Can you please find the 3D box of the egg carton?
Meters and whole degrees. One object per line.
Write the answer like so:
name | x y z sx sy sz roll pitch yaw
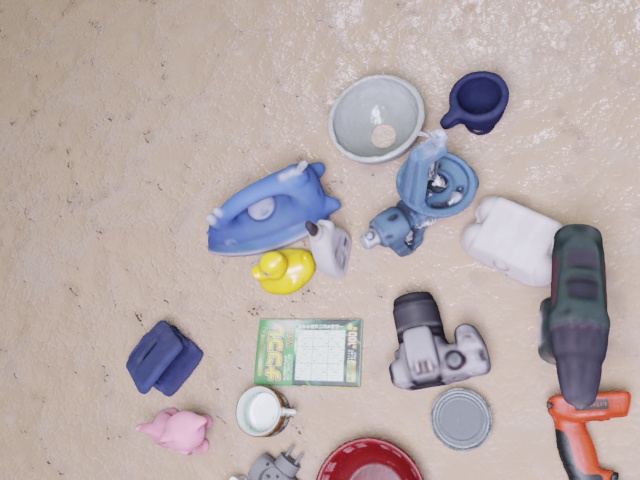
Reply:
egg carton | 0.294 0.002 0.863 0.150 0.069 0.107 27 81 24

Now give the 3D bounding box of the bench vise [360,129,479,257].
bench vise | 0.150 -0.062 0.847 0.121 0.220 0.207 32 83 24

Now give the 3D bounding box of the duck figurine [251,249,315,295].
duck figurine | -0.064 0.044 0.950 0.104 0.086 0.077 -23 66 9

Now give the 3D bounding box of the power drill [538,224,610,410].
power drill | 0.327 0.105 0.740 0.075 0.209 0.230 2 72 18

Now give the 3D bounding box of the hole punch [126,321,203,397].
hole punch | -0.272 0.197 0.959 0.100 0.091 0.109 35 85 25

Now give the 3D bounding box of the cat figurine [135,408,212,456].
cat figurine | -0.225 0.298 0.894 0.127 0.118 0.067 0 72 17

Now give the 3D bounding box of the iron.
iron | -0.104 -0.053 0.966 0.258 0.142 0.118 -26 66 7

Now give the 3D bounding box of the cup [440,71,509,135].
cup | 0.250 -0.205 0.935 0.118 0.095 0.091 -36 65 3

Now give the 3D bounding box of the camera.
camera | 0.164 0.142 0.837 0.143 0.101 0.137 -15 68 12

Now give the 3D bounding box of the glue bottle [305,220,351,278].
glue bottle | 0.008 0.003 0.894 0.037 0.173 0.078 8 74 20

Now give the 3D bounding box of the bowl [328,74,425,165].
bowl | 0.102 -0.196 0.989 0.167 0.075 0.167 -5 70 15
